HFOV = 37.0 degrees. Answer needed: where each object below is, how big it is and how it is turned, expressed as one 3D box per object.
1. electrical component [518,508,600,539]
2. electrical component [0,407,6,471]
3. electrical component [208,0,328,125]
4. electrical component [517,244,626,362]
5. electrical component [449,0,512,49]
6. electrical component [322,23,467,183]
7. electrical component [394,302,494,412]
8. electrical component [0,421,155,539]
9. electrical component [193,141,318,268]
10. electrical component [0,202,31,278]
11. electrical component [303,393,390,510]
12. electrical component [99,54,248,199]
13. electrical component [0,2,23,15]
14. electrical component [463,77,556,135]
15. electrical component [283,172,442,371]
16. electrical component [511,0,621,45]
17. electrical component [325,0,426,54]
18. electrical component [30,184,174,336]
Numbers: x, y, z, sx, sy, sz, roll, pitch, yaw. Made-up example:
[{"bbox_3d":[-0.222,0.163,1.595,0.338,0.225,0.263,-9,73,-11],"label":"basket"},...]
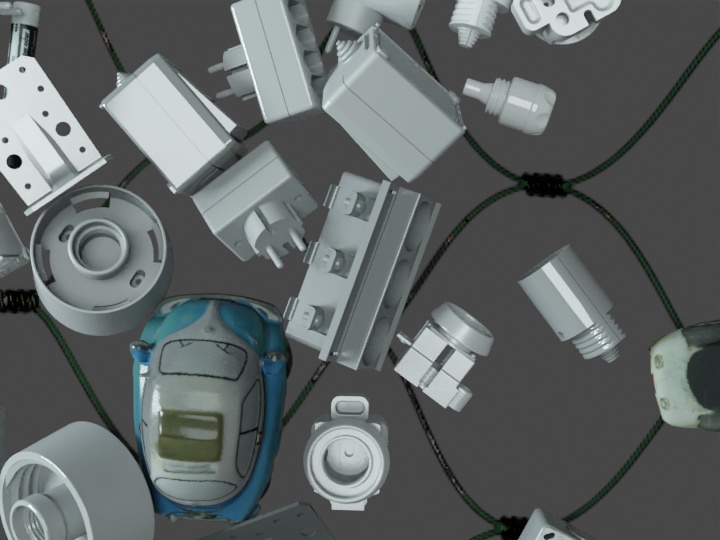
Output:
[{"bbox_3d":[0.126,0.219,0.728,0.062,0.061,0.096,28,93,2],"label":"electrical component"},{"bbox_3d":[-0.317,0.122,0.747,0.121,0.063,0.078,-1,91,3],"label":"electrical component"},{"bbox_3d":[-0.069,-0.139,0.737,0.076,0.047,0.083,-16,92,18],"label":"electrical component"},{"bbox_3d":[0.149,0.028,0.731,0.043,0.043,0.081,-37,89,3],"label":"electrical component"},{"bbox_3d":[0.083,-0.191,0.729,0.043,0.043,0.081,17,92,2],"label":"electrical component"},{"bbox_3d":[0.015,-0.111,0.708,0.096,0.061,0.061,39,112,-19],"label":"electrical component"},{"bbox_3d":[0.059,0.056,0.736,0.066,0.048,0.055,37,100,1],"label":"electrical component"},{"bbox_3d":[-0.197,0.162,0.718,0.108,0.060,0.108,11,109,35],"label":"electrical component"},{"bbox_3d":[-0.062,-0.034,0.722,0.066,0.047,0.076,-37,57,3],"label":"electrical component"},{"bbox_3d":[-0.283,-0.033,0.742,0.061,0.062,0.096,-28,90,3],"label":"electrical component"},{"bbox_3d":[-0.008,0.127,0.735,0.058,0.057,0.078,1,91,3],"label":"electrical component"},{"bbox_3d":[-0.126,-0.104,0.732,0.061,0.062,0.096,-41,89,3],"label":"electrical component"},{"bbox_3d":[-0.272,-0.177,0.730,0.079,0.077,0.043,1,91,3],"label":"electrical component"},{"bbox_3d":[0.101,-0.116,0.735,0.061,0.035,0.035,19,92,5],"label":"electrical component"},{"bbox_3d":[0.000,0.000,0.727,0.063,0.079,0.121,21,92,23],"label":"electrical component"},{"bbox_3d":[0.139,-0.183,0.720,0.078,0.057,0.058,-29,90,3],"label":"electrical component"},{"bbox_3d":[0.001,-0.181,0.734,0.077,0.043,0.079,22,93,2],"label":"electrical component"},{"bbox_3d":[-0.179,-0.008,0.745,0.099,0.064,0.099,2,77,-8],"label":"electrical component"}]
